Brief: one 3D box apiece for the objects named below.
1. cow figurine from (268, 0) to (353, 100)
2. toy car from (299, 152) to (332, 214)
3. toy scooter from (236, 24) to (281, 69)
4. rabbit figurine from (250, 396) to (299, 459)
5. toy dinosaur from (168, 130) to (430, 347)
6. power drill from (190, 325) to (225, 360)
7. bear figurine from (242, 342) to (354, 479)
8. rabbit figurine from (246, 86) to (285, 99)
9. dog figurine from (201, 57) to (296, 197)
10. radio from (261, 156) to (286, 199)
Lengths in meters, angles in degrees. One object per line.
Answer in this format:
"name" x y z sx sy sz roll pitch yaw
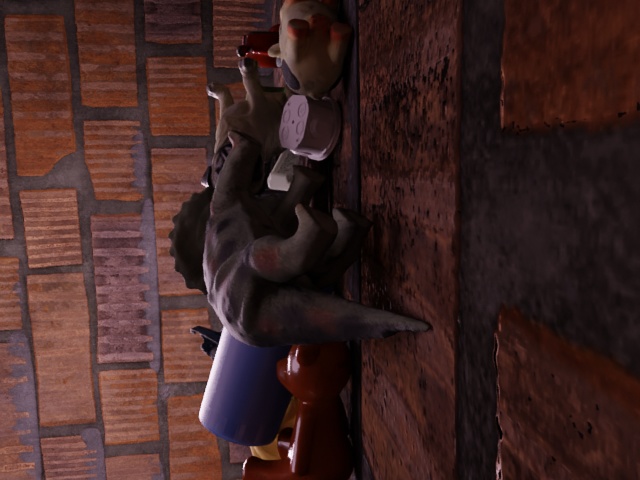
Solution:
"cow figurine" -0.015 -0.242 0.660 0.195 0.085 0.127 -99 16 -44
"toy car" -0.008 -0.061 0.774 0.089 0.053 0.202 -160 69 -79
"toy scooter" -0.088 -0.363 1.013 0.184 0.135 0.075 -101 9 -61
"rabbit figurine" -0.066 0.291 0.859 0.121 0.173 0.162 101 170 -48
"toy dinosaur" -0.055 0.025 0.518 0.192 0.131 0.405 -62 28 17
"power drill" -0.112 0.088 0.846 0.231 0.086 0.207 86 -152 -52
"bear figurine" -0.022 0.196 0.639 0.120 0.132 0.195 -21 -76 -61
"rabbit figurine" -0.092 -0.236 1.145 0.159 0.121 0.170 -90 2 -78
"dog figurine" -0.080 -0.127 0.750 0.121 0.172 0.190 -27 60 49
"radio" -0.079 -0.130 0.923 0.230 0.131 0.073 -90 -7 -45
